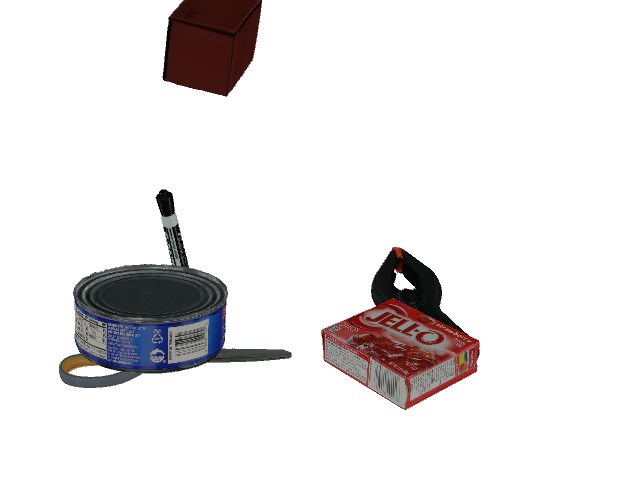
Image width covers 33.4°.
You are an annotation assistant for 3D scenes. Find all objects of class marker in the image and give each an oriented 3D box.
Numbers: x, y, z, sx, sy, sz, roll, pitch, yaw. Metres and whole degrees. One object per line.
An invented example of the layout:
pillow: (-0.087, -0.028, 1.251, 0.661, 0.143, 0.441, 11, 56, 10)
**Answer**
marker: (-0.165, -0.003, 1.198, 0.020, 0.121, 0.020, -7, 31, 4)

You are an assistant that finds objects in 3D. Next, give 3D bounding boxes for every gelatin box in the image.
gelatin box: (0.056, 0.078, 0.761, 0.073, 0.030, 0.089, -20, 32, -36)

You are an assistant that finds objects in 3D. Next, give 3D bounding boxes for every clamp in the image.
clamp: (0.110, 0.077, 1.180, 0.120, 0.171, 0.039, 5, -43, -5)

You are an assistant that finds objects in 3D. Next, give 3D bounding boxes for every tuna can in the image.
tuna can: (-0.095, 0.043, 0.602, 0.086, 0.034, 0.086, 3, 18, -1)

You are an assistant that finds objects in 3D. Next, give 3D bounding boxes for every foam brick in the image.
foam brick: (-0.081, -0.152, 0.807, 0.053, 0.051, 0.078, 14, 33, 6)

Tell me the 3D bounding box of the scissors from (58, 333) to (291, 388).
scissors: (-0.136, 0.094, 0.965, 0.201, 0.016, 0.096, -8, 33, -17)
